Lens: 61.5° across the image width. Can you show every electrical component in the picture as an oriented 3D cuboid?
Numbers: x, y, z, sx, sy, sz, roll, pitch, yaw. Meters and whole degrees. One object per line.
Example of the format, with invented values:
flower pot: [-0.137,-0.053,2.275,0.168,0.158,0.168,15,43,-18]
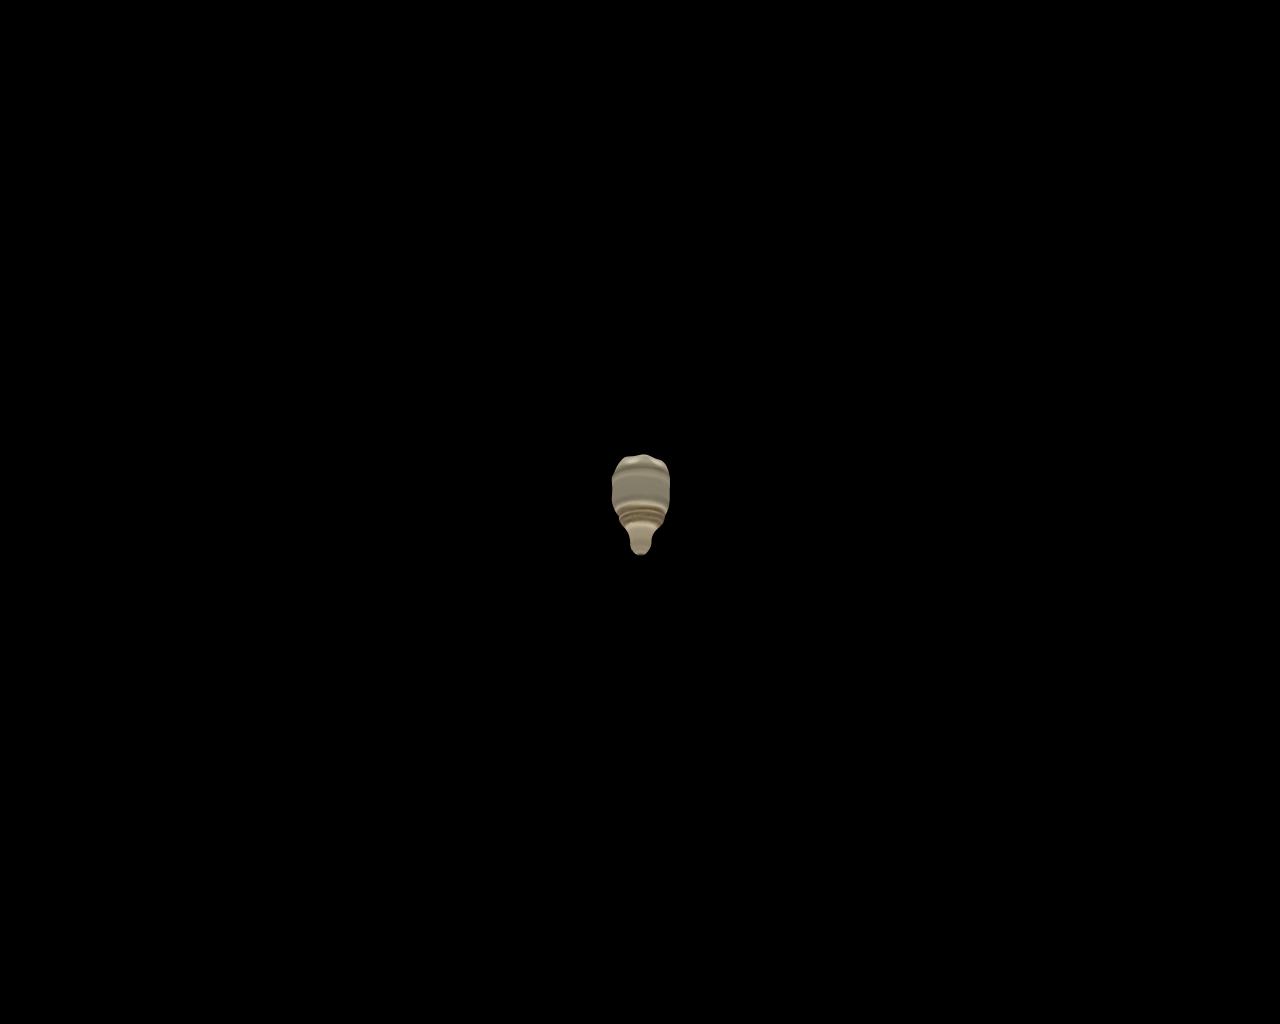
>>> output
electrical component: [0.001,-0.003,0.650,0.035,0.061,0.035,0,-22,0]
